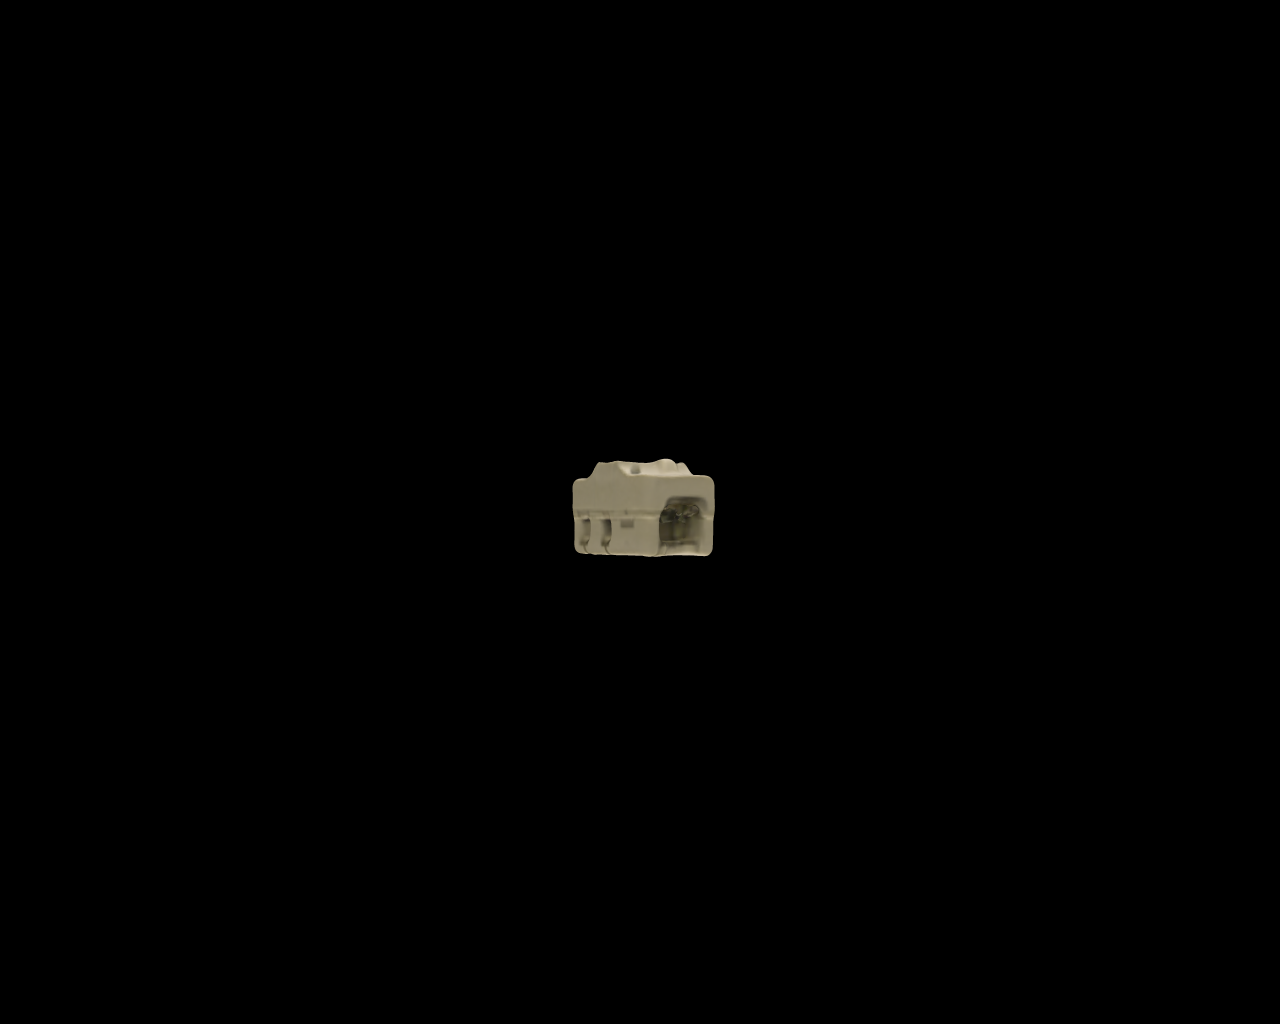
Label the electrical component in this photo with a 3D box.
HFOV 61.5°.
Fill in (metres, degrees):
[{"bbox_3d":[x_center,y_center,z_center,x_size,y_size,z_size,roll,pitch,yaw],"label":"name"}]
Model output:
[{"bbox_3d":[0.001,-0.003,0.650,0.050,0.055,0.089,0,0,-32],"label":"electrical component"}]
